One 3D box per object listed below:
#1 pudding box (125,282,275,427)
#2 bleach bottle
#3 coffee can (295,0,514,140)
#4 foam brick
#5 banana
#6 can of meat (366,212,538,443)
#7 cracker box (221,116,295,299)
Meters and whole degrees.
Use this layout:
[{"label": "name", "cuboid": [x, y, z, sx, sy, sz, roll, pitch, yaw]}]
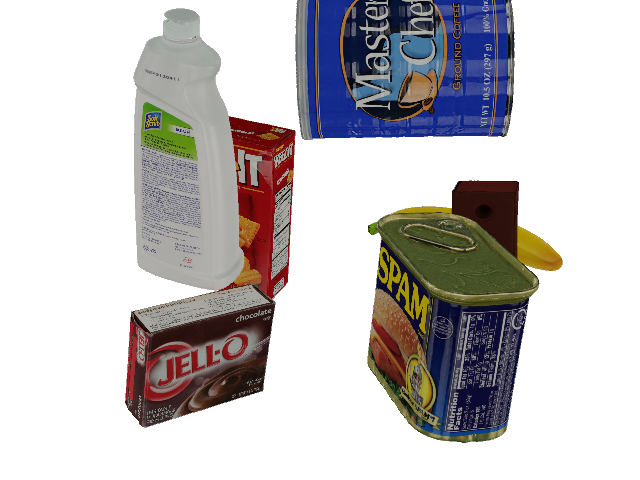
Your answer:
[{"label": "pudding box", "cuboid": [-0.095, 0.088, 0.836, 0.113, 0.090, 0.039, -14, 39, -34]}, {"label": "bleach bottle", "cuboid": [-0.116, -0.081, 0.952, 0.103, 0.251, 0.068, 14, 34, 14]}, {"label": "coffee can", "cuboid": [0.056, -0.121, 0.732, 0.140, 0.103, 0.103, -1, 0, 3]}, {"label": "foam brick", "cuboid": [0.136, -0.008, 0.880, 0.053, 0.078, 0.051, 1, 14, 13]}, {"label": "banana", "cuboid": [0.151, -0.003, 1.101, 0.198, 0.037, 0.069, 9, 36, 13]}, {"label": "can of meat", "cuboid": [0.063, 0.043, 0.547, 0.057, 0.084, 0.102, -3, 24, -17]}, {"label": "cracker box", "cuboid": [-0.122, -0.043, 1.320, 0.164, 0.214, 0.072, 13, 30, 17]}]
